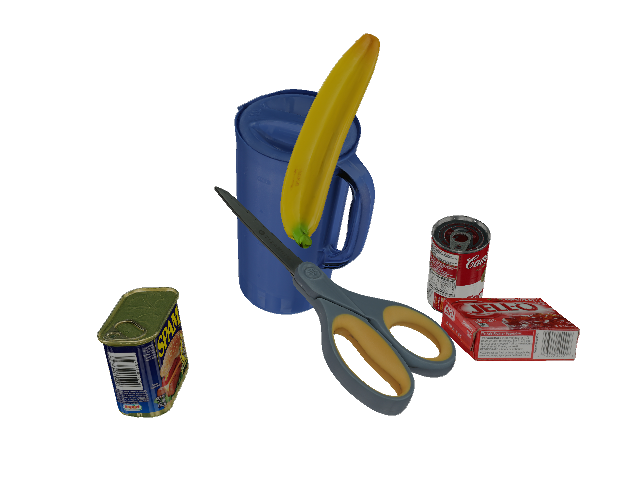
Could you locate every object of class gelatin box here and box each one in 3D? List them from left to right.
[{"bbox_3d":[0.150,0.069,0.852,0.089,0.030,0.073,2,16,-14],"label":"gelatin box"}]

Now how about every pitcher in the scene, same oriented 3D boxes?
[{"bbox_3d":[-0.025,-0.030,1.182,0.145,0.243,0.149,1,41,-6],"label":"pitcher"}]

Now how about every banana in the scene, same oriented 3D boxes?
[{"bbox_3d":[0.005,-0.077,0.883,0.037,0.197,0.070,27,-21,-30],"label":"banana"}]

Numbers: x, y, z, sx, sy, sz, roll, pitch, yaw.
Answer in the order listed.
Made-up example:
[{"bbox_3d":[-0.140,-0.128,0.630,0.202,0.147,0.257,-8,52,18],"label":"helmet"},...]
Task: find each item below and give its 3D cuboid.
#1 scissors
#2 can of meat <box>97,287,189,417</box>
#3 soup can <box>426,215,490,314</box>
[{"bbox_3d":[0.013,0.028,0.677,0.096,0.016,0.202,-5,45,-32],"label":"scissors"},{"bbox_3d":[-0.161,0.104,0.995,0.057,0.084,0.102,-2,25,10],"label":"can of meat"},{"bbox_3d":[0.161,0.031,1.257,0.068,0.102,0.068,0,38,0],"label":"soup can"}]
